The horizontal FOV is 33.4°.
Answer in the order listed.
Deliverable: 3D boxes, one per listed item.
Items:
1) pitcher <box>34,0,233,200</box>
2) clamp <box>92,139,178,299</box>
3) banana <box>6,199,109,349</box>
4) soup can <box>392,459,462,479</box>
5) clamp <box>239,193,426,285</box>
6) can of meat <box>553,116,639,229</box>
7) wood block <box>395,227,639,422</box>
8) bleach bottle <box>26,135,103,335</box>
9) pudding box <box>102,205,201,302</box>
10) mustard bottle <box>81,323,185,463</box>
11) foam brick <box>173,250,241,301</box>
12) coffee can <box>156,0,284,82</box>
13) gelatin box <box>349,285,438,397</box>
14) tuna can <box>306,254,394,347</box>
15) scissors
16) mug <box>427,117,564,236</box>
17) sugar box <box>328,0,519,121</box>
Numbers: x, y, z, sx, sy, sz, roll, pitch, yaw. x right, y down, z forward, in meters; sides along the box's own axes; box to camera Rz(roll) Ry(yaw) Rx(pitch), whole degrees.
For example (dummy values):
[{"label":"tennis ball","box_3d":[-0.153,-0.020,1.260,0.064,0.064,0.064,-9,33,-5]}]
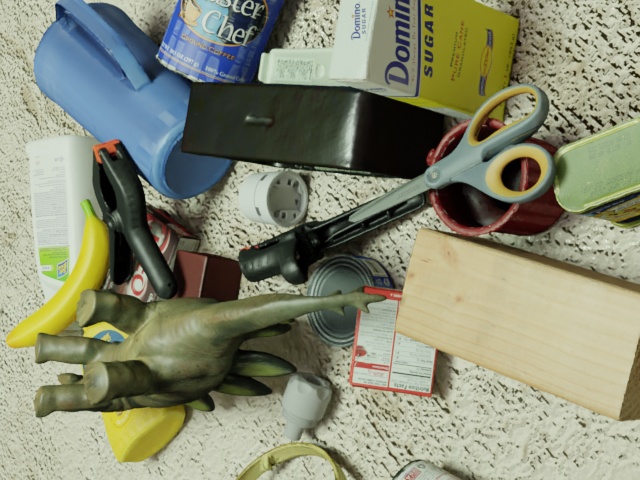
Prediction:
[{"label":"pitcher","box_3d":[-0.201,-0.156,1.156,0.243,0.148,0.145,42,115,34]},{"label":"clamp","box_3d":[-0.195,-0.017,1.108,0.120,0.039,0.171,16,125,42]},{"label":"banana","box_3d":[-0.289,0.054,1.228,0.070,0.037,0.198,33,95,27]},{"label":"soup can","box_3d":[0.108,0.230,0.871,0.102,0.068,0.068,23,101,43]},{"label":"clamp","box_3d":[-0.007,0.001,0.990,0.210,0.164,0.036,-12,106,62]},{"label":"can of meat","box_3d":[0.231,-0.050,0.776,0.102,0.083,0.057,-23,70,40]},{"label":"wood block","box_3d":[0.169,0.060,0.818,0.206,0.090,0.090,19,98,42]},{"label":"bleach bottle","box_3d":[-0.309,0.003,1.293,0.103,0.067,0.251,-4,85,40]},{"label":"pudding box","box_3d":[-0.189,0.028,1.192,0.090,0.039,0.113,32,107,40]},{"label":"mustard bottle","box_3d":[-0.223,0.146,1.198,0.096,0.058,0.192,-48,56,26]},{"label":"foam brick","box_3d":[-0.122,0.053,1.118,0.053,0.051,0.078,13,94,44]},{"label":"coffee can","box_3d":[-0.095,-0.233,1.090,0.103,0.102,0.140,37,110,39]},{"label":"gelatin box","box_3d":[0.067,0.088,0.930,0.073,0.030,0.089,7,91,7]},{"label":"tuna can","box_3d":[0.028,0.057,0.989,0.086,0.033,0.086,-6,81,42]},{"label":"scissors","box_3d":[0.105,-0.038,0.825,0.202,0.016,0.096,-43,57,31]},{"label":"mug","box_3d":[0.139,-0.050,0.864,0.117,0.081,0.093,23,101,42]},{"label":"sugar box","box_3d":[0.088,-0.155,0.858,0.048,0.175,0.093,10,92,43]}]
